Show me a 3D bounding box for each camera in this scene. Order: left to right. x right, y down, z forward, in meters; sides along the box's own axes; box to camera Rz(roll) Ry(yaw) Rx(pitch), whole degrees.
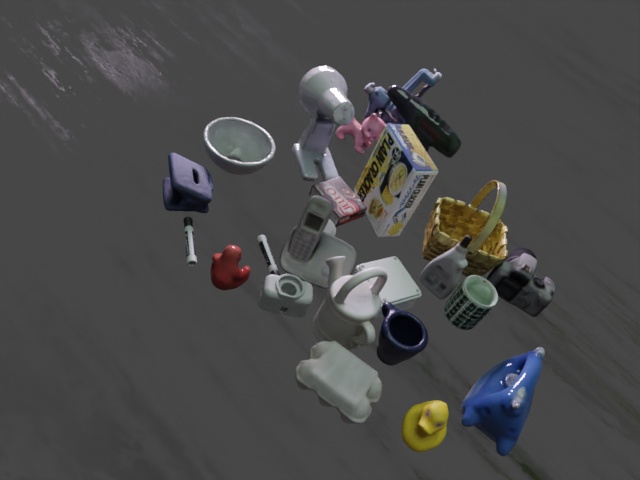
[{"bbox_3d":[0.482,0.081,1.340,0.143,0.100,0.137,34,44,8],"label":"camera"}]

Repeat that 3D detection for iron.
[{"bbox_3d":[0.372,0.272,1.082,0.118,0.141,0.259,38,45,12],"label":"iron"}]

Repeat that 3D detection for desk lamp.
[{"bbox_3d":[0.012,-0.283,1.387,0.118,0.213,0.203,0,49,-24],"label":"desk lamp"}]

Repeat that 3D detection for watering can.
[{"bbox_3d":[0.056,0.108,1.054,0.172,0.194,0.101,43,47,17],"label":"watering can"}]

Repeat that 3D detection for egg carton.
[{"bbox_3d":[0.034,0.248,1.003,0.150,0.069,0.107,34,45,9],"label":"egg carton"}]

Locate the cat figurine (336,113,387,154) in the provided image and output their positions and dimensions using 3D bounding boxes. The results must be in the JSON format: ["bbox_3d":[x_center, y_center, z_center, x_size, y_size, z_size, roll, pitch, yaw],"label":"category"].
[{"bbox_3d":[0.119,-0.299,1.519,0.127,0.117,0.067,36,45,11],"label":"cat figurine"}]

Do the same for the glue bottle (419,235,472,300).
[{"bbox_3d":[0.280,0.051,1.224,0.037,0.173,0.078,-27,64,-40],"label":"glue bottle"}]

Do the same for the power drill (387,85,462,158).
[{"bbox_3d":[0.236,-0.258,1.468,0.229,0.208,0.076,34,44,8],"label":"power drill"}]

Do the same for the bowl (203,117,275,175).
[{"bbox_3d":[-0.191,-0.203,1.320,0.168,0.074,0.167,13,45,-13],"label":"bowl"}]

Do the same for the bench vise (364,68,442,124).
[{"bbox_3d":[0.228,-0.387,1.578,0.207,0.219,0.121,17,45,-9],"label":"bench vise"}]

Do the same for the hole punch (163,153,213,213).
[{"bbox_3d":[-0.272,-0.121,1.195,0.101,0.091,0.108,2,49,-23],"label":"hole punch"}]

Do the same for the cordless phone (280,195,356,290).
[{"bbox_3d":[0.010,0.004,1.137,0.147,0.185,0.094,22,44,-3],"label":"cordless phone"}]

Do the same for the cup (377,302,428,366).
[{"bbox_3d":[0.139,0.185,1.091,0.092,0.095,0.117,-11,55,-32],"label":"cup"}]

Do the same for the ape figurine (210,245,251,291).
[{"bbox_3d":[-0.170,0.046,1.083,0.077,0.092,0.076,38,45,12],"label":"ape figurine"}]

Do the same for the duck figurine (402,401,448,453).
[{"bbox_3d":[0.196,0.313,1.003,0.077,0.086,0.105,42,46,16],"label":"duck figurine"}]
